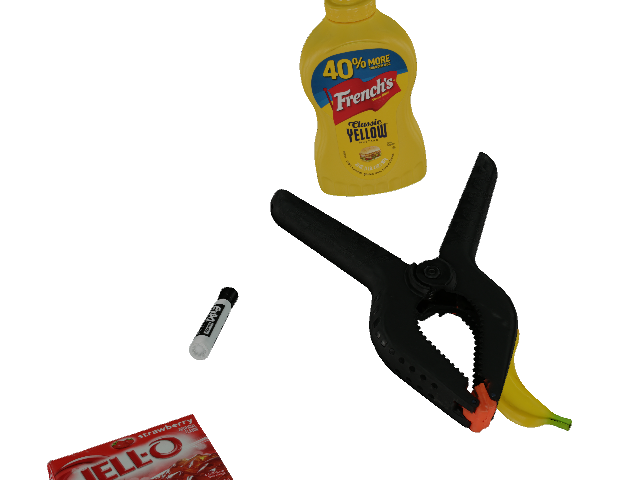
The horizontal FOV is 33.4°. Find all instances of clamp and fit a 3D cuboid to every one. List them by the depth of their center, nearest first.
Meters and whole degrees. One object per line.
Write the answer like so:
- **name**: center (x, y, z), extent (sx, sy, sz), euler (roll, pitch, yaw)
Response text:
- **clamp**: center (0.059, 0.029, 0.695), extent (0.164, 0.210, 0.036), euler (-7, -38, -7)

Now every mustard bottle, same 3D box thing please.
- **mustard bottle**: center (0.033, -0.131, 0.885), extent (0.096, 0.191, 0.058), euler (-7, 34, 3)

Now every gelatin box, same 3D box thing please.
- **gelatin box**: center (-0.098, 0.137, 0.585), extent (0.089, 0.030, 0.073), euler (-15, 28, -20)

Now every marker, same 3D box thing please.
- **marker**: center (-0.100, 0.076, 1.017), extent (0.020, 0.020, 0.121), euler (0, 23, 10)

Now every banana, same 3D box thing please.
- **banana**: center (0.210, 0.150, 1.174), extent (0.069, 0.037, 0.198), euler (11, 26, -14)
